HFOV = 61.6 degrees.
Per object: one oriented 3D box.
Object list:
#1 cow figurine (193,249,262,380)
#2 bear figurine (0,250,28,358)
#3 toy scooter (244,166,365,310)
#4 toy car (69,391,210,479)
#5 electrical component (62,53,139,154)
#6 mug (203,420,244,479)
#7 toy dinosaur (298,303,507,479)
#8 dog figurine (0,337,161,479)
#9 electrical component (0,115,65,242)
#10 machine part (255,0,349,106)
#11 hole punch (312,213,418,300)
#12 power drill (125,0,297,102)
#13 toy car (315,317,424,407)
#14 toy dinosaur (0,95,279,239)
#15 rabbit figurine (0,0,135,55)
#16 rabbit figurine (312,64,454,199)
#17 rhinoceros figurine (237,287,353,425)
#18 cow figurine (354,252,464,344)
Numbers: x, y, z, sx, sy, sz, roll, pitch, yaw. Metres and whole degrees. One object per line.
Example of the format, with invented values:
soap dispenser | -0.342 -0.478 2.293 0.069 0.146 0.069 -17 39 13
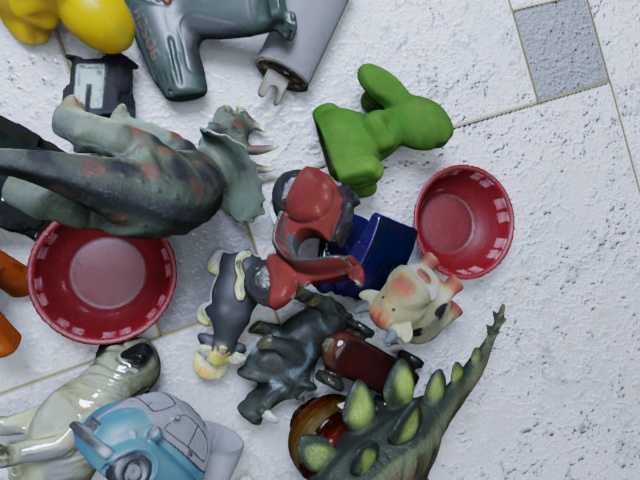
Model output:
cow figurine | -0.111 0.094 0.658 0.068 0.098 0.167 13 83 -20
bear figurine | -0.430 0.065 0.569 0.196 0.120 0.131 -15 138 8
toy scooter | -0.001 -0.002 0.616 0.135 0.075 0.184 7 66 26
toy car | -0.169 0.216 0.561 0.103 0.109 0.161 -52 122 -25
electrical component | -0.259 -0.158 0.633 0.075 0.047 0.119 -2 87 11
mug | -0.159 0.283 0.651 0.109 0.081 0.107 16 90 -10
toy dinosaur | 0.090 0.257 0.663 0.471 0.105 0.198 -36 130 -28
dog figurine | -0.260 0.219 0.620 0.190 0.121 0.172 -24 130 -33
electrical component | -0.349 -0.072 0.584 0.134 0.058 0.115 29 79 -47
machine part | -0.016 -0.286 0.707 0.079 0.079 0.243 26 80 -14
hole punch | 0.061 0.021 0.692 0.142 0.092 0.115 16 80 -55
power drill | -0.139 -0.293 0.636 0.207 0.086 0.231 -10 97 8
toy car | 0.068 0.168 0.708 0.202 0.053 0.089 35 78 -45
toy dinosaur | -0.164 -0.059 0.547 0.192 0.405 0.131 18 110 4
rabbit figurine | -0.274 -0.274 0.576 0.173 0.162 0.122 37 71 5
rabbit figurine | 0.085 -0.144 0.715 0.170 0.121 0.159 -17 72 -2
rhinoceros figurine | -0.039 0.149 0.696 0.190 0.073 0.112 -48 112 -14
cow figurine | 0.117 0.083 0.687 0.127 0.194 0.086 -43 64 -7
